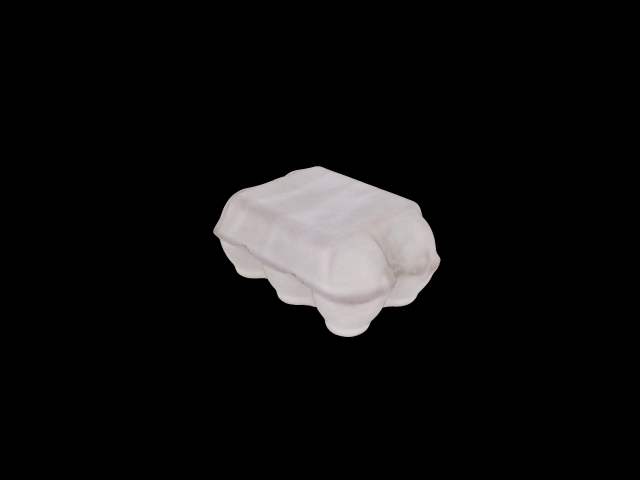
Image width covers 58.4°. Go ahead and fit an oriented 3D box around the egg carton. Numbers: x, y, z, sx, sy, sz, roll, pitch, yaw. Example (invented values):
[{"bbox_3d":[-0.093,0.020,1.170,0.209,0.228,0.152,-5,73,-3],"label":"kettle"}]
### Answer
[{"bbox_3d":[0.004,0.001,0.400,0.149,0.069,0.107,25,37,39],"label":"egg carton"}]
